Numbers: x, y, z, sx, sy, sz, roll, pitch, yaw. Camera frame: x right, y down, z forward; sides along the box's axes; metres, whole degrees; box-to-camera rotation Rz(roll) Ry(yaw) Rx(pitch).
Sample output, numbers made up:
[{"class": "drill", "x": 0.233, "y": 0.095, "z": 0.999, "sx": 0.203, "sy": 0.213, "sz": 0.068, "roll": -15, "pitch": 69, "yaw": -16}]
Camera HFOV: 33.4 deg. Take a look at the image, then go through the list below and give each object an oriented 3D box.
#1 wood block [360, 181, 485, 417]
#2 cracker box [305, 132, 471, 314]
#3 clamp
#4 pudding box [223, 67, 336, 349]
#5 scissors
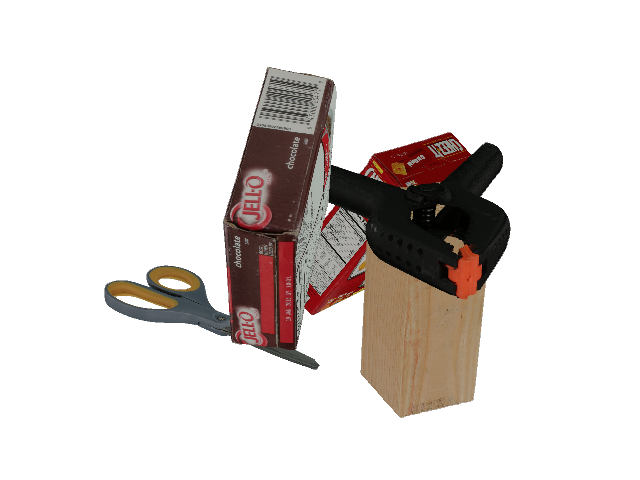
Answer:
[{"class": "wood block", "x": 0.101, "y": 0.057, "z": 1.052, "sx": 0.090, "sy": 0.206, "sz": 0.091, "roll": -9, "pitch": 27, "yaw": -22}, {"class": "cracker box", "x": 0.069, "y": -0.022, "z": 1.245, "sx": 0.163, "sy": 0.072, "sz": 0.214, "roll": -22, "pitch": -25, "yaw": -49}, {"class": "clamp", "x": 0.061, "y": -0.020, "z": 0.730, "sx": 0.164, "sy": 0.036, "sz": 0.210, "roll": -3, "pitch": 25, "yaw": -2}, {"class": "pudding box", "x": -0.019, "y": -0.016, "z": 0.534, "sx": 0.039, "sy": 0.113, "sz": 0.090, "roll": 9, "pitch": -41, "yaw": 5}, {"class": "scissors", "x": -0.085, "y": 0.061, "z": 0.910, "sx": 0.202, "sy": 0.016, "sz": 0.096, "roll": 14, "pitch": 26, "yaw": 12}]
